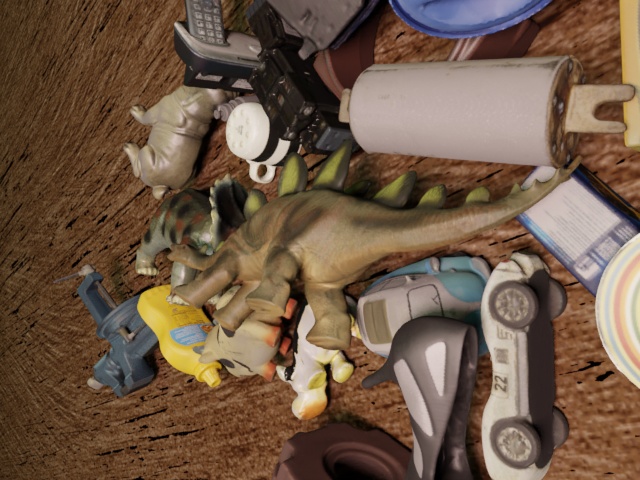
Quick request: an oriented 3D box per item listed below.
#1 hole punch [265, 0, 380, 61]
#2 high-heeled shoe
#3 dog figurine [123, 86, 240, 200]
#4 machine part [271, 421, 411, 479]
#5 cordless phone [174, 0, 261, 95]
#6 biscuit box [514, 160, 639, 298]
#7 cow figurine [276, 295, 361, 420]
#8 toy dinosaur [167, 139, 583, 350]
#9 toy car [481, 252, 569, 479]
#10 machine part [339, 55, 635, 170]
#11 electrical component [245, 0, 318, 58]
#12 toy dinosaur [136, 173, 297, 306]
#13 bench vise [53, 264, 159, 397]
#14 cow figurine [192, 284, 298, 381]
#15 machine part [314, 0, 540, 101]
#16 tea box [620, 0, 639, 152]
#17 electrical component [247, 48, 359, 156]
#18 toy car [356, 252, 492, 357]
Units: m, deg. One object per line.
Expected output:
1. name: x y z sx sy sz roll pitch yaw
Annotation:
1. hole punch: 0.010 -0.260 0.519 0.116 0.092 0.142 47 125 -2
2. high-heeled shoe: 0.124 0.183 0.449 0.145 0.086 0.248 -38 80 44
3. dog figurine: -0.198 -0.161 0.815 0.191 0.121 0.172 -14 83 42
4. machine part: 0.039 0.253 0.548 0.180 0.179 0.056 23 106 43
5. cordless phone: -0.124 -0.297 0.717 0.089 0.146 0.184 -10 85 54
6. biscuit box: 0.240 0.020 0.413 0.203 0.063 0.059 54 125 30
7. cow figurine: -0.007 0.135 0.661 0.098 0.068 0.167 43 116 43
8. toy dinosaur: -0.001 -0.002 0.532 0.472 0.105 0.198 0 59 40
9. toy car: 0.177 0.111 0.470 0.056 0.073 0.201 -1 90 45
10. machine part: 0.109 -0.101 0.424 0.244 0.079 0.079 12 99 39
11. electrical component: -0.054 -0.289 0.700 0.048 0.075 0.119 -25 70 44
12. toy dinosaur: -0.192 -0.013 0.820 0.405 0.131 0.192 19 92 48
13. bench vise: -0.376 0.155 0.985 0.241 0.129 0.223 49 117 12
14. cow figurine: -0.104 0.128 0.718 0.127 0.085 0.194 26 144 10
15. machine part: 0.094 -0.215 0.541 0.202 0.087 0.201 54 125 28
16. tea box: 0.256 -0.146 0.371 0.068 0.098 0.169 -1 88 45
17. electrical component: -0.005 -0.155 0.622 0.058 0.115 0.134 -54 56 37
18. toy car: 0.091 0.073 0.538 0.162 0.103 0.109 -15 79 42
